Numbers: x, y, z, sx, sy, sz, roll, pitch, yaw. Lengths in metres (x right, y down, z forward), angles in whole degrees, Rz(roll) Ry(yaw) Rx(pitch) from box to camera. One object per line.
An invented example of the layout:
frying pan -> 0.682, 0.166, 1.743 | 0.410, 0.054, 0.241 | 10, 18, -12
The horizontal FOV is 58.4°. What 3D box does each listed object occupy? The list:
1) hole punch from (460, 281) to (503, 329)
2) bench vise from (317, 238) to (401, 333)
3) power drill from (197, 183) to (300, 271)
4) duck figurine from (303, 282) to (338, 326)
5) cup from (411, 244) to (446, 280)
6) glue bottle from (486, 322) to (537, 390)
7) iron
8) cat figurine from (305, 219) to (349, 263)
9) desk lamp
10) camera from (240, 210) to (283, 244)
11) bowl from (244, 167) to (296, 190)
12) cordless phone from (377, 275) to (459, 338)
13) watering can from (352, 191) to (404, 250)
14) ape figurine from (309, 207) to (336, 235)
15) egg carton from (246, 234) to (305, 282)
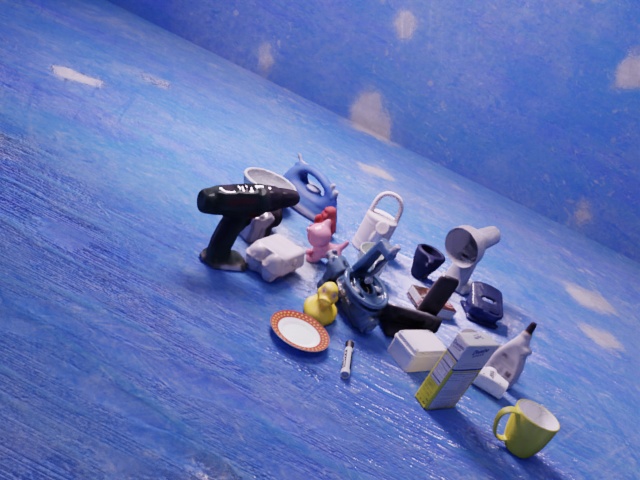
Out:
hole punch -> 0.467, 0.183, 1.622 | 0.109, 0.091, 0.101 | 21, 23, -12
bench vise -> 0.084, 0.071, 1.294 | 0.207, 0.219, 0.122 | 36, 25, 22
power drill -> -0.174, -0.036, 1.270 | 0.230, 0.208, 0.075 | 8, 29, -37
duck figurine -> 0.013, 0.131, 1.265 | 0.077, 0.086, 0.104 | 26, 23, 2
cup -> 0.308, 0.076, 1.681 | 0.091, 0.095, 0.118 | 25, 23, -1
glue bottle -> 0.455, 0.262, 1.334 | 0.037, 0.173, 0.078 | -1, 34, -47
iron -> -0.015, -0.152, 1.771 | 0.257, 0.141, 0.119 | 38, 26, 27
cat figurine -> 0.014, 0.005, 1.494 | 0.128, 0.117, 0.067 | 21, 23, -12
desk lamp -> 0.449, 0.051, 1.727 | 0.204, 0.213, 0.117 | -1, 34, -47
camera -> -0.155, -0.067, 1.494 | 0.137, 0.101, 0.142 | 3, 32, -43
bowl -> -0.157, -0.145, 1.692 | 0.167, 0.074, 0.167 | 22, 23, -10
cordless phone -> 0.228, 0.144, 1.333 | 0.148, 0.185, 0.094 | 17, 24, -20
watering can -> 0.181, -0.050, 1.688 | 0.101, 0.194, 0.172 | 15, 25, -23
ape figurine -> 0.018, -0.057, 1.666 | 0.076, 0.092, 0.078 | 23, 23, -6
egg carton -> -0.104, 0.042, 1.355 | 0.107, 0.069, 0.151 | 33, 24, 17
